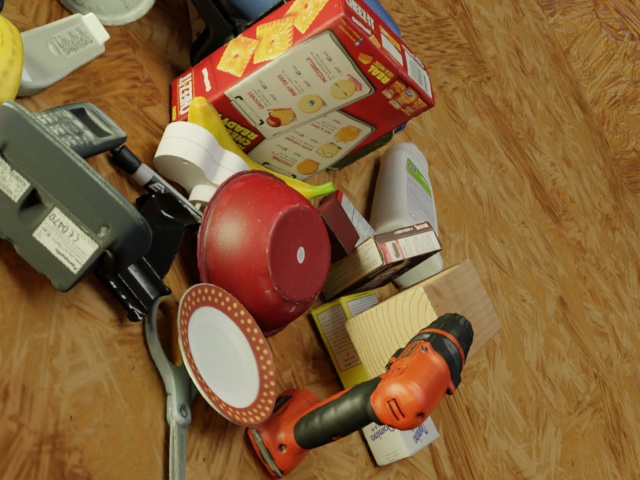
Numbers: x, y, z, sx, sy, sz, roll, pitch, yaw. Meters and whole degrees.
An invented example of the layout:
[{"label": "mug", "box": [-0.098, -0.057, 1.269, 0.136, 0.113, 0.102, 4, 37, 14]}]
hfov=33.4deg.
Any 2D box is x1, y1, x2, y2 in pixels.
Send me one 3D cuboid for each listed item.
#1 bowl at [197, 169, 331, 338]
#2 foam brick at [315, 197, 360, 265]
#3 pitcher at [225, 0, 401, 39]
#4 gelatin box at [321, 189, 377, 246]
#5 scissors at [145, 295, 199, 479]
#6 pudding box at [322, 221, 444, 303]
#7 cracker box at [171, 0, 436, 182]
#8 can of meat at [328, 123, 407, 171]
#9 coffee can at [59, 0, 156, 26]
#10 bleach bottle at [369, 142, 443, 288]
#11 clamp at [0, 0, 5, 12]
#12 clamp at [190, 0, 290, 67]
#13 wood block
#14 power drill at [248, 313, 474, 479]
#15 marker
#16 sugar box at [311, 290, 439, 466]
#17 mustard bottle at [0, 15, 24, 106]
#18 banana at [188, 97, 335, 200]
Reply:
[{"label": "bowl", "box": [-0.039, 0.013, 0.992, 0.161, 0.055, 0.162, 2, 88, -51]}, {"label": "foam brick", "box": [-0.007, 0.001, 1.104, 0.053, 0.078, 0.051, 57, 25, -10]}, {"label": "pitcher", "box": [-0.028, -0.271, 1.144, 0.242, 0.145, 0.149, 43, 48, -30]}, {"label": "gelatin box", "box": [0.033, -0.004, 1.236, 0.089, 0.030, 0.073, 50, 27, -23]}, {"label": "scissors", "box": [-0.103, 0.139, 0.870, 0.096, 0.016, 0.202, 24, 45, -51]}, {"label": "pudding box", "box": [0.062, 0.024, 1.141, 0.089, 0.114, 0.039, -15, 74, -40]}, {"label": "cracker box", "box": [-0.018, -0.149, 1.074, 0.164, 0.214, 0.072, 35, 37, -42]}, {"label": "can of meat", "box": [0.052, -0.135, 1.316, 0.057, 0.102, 0.083, 60, 24, -3]}, {"label": "coffee can", "box": [-0.194, -0.285, 1.018, 0.102, 0.103, 0.140, 44, 31, -31]}, {"label": "bleach bottle", "box": [0.115, -0.050, 1.391, 0.102, 0.068, 0.250, 50, 26, -23]}, {"label": "clamp", "box": [-0.287, -0.259, 0.902, 0.120, 0.039, 0.171, 56, 20, -21]}, {"label": "clamp", "box": [-0.069, -0.208, 1.077, 0.210, 0.164, 0.036, 99, -11, -52]}, {"label": "wood block", "box": [0.114, 0.090, 1.118, 0.090, 0.091, 0.205, 65, 21, 2]}, {"label": "power drill", "box": [0.040, 0.133, 0.938, 0.057, 0.188, 0.184, 60, 28, -2]}, {"label": "marker", "box": [-0.141, -0.043, 0.959, 0.121, 0.020, 0.020, 42, 31, -19]}, {"label": "sugar box", "box": [0.059, 0.143, 1.123, 0.093, 0.048, 0.176, -7, 74, -63]}, {"label": "mustard bottle", "box": [-0.302, -0.166, 0.760, 0.191, 0.058, 0.096, 34, 36, -43]}, {"label": "banana", "box": [-0.073, -0.078, 1.075, 0.197, 0.070, 0.037, 30, 24, -41]}]
